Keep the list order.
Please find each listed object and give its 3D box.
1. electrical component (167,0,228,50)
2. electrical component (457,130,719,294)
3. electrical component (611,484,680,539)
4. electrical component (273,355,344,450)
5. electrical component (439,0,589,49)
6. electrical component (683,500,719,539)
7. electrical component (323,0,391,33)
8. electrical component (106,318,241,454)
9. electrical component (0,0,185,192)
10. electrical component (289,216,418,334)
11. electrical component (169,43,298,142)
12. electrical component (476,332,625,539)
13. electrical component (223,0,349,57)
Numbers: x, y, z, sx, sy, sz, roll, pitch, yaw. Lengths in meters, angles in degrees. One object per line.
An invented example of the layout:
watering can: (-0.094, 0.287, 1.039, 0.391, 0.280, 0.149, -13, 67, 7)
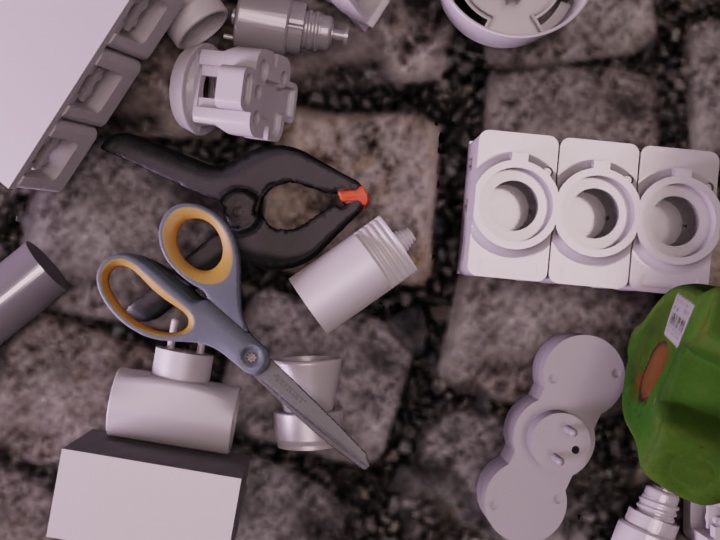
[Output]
electrical component: (-0.113, -0.170, 0.685, 0.040, 0.040, 0.046, -37, 86, -2)
electrical component: (0.143, -0.034, 0.680, 0.150, 0.062, 0.089, 5, 89, -2)
electrical component: (0.185, 0.168, 0.691, 0.040, 0.040, 0.078, 21, 89, -2)
electrical component: (-0.033, 0.083, 0.682, 0.045, 0.045, 0.055, -2, 90, -2)
electrical component: (0.095, -0.189, 0.679, 0.099, 0.064, 0.099, 0, 89, -2)
electrical component: (0.257, 0.151, 0.685, 0.089, 0.056, 0.050, 1, 89, -2)
electrical component: (0.009, -0.223, 0.673, 0.063, 0.079, 0.121, 31, 88, 28)
electrical component: (-0.114, 0.071, 0.679, 0.077, 0.044, 0.079, 10, 89, -2)
electrical component: (-0.187, -0.133, 0.653, 0.089, 0.062, 0.150, 38, 100, 13)
electrical component: (0.000, 0.000, 0.684, 0.081, 0.043, 0.043, -35, 91, -2)
electrical component: (-0.081, -0.111, 0.671, 0.057, 0.078, 0.058, 9, 94, 20)
electrical component: (0.122, 0.105, 0.672, 0.052, 0.074, 0.138, 25, 89, -2)
electrical component: (-0.046, -0.155, 0.686, 0.078, 0.040, 0.040, 10, 89, -2)
